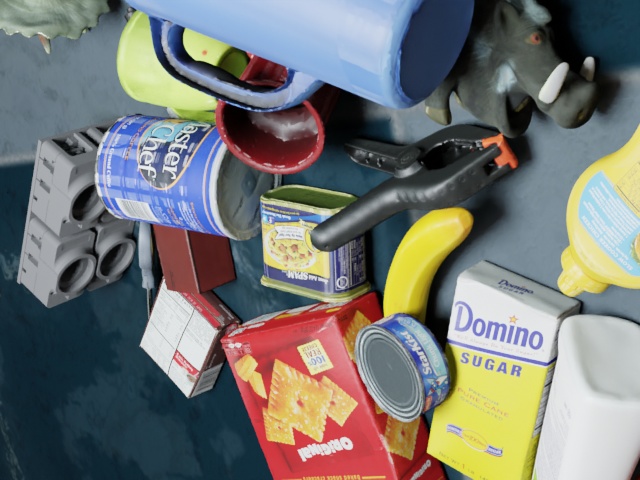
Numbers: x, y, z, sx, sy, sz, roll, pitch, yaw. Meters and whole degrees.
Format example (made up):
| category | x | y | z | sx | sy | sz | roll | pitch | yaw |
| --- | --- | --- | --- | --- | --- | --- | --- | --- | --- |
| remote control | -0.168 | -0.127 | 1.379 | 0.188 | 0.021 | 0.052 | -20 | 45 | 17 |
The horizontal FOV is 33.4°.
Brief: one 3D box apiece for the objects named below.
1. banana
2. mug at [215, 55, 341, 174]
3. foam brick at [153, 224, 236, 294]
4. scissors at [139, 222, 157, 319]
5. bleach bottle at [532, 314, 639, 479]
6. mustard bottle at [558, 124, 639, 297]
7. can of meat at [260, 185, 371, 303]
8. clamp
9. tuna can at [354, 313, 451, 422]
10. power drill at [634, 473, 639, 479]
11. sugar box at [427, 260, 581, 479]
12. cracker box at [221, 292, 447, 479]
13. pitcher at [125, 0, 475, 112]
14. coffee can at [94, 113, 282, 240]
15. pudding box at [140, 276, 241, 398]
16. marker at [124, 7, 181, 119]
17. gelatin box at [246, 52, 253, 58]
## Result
| category | x | y | z | sx | sy | sz | roll | pitch | yaw |
| --- | --- | --- | --- | --- | --- | --- | --- | --- | --- |
| banana | 0.085 | 0.034 | 0.875 | 0.070 | 0.037 | 0.198 | 45 | 144 | 33 |
| mug | -0.027 | -0.123 | 0.876 | 0.093 | 0.081 | 0.117 | 23 | 135 | 0 |
| foam brick | -0.126 | 0.009 | 1.064 | 0.053 | 0.051 | 0.078 | 4 | 109 | 43 |
| scissors | -0.180 | 0.042 | 1.119 | 0.096 | 0.016 | 0.202 | -104 | 15 | -67 |
| bleach bottle | 0.195 | 0.184 | 0.824 | 0.068 | 0.102 | 0.251 | 6 | 126 | 0 |
| mustard bottle | 0.224 | -0.023 | 0.724 | 0.096 | 0.058 | 0.192 | 50 | 133 | 15 |
| can of meat | -0.006 | 0.001 | 0.948 | 0.102 | 0.057 | 0.084 | 12 | 113 | 39 |
| clamp | 0.073 | -0.057 | 0.842 | 0.172 | 0.120 | 0.039 | -17 | 134 | 26 |
| tuna can | 0.068 | 0.104 | 0.878 | 0.086 | 0.033 | 0.086 | 38 | 140 | 41 |
| power drill | 0.315 | 0.237 | 0.750 | 0.185 | 0.057 | 0.187 | -24 | 90 | 45 |
| sugar box | 0.145 | 0.114 | 0.863 | 0.093 | 0.048 | 0.176 | 24 | 123 | 34 |
| cracker box | 0.012 | 0.167 | 0.989 | 0.165 | 0.071 | 0.214 | -15 | 97 | 45 |
| pitcher | -0.022 | -0.174 | 0.748 | 0.243 | 0.145 | 0.149 | 29 | 162 | 26 |
| coffee can | -0.120 | -0.060 | 0.981 | 0.141 | 0.102 | 0.103 | 10 | 114 | 31 |
| pudding box | -0.138 | 0.098 | 1.123 | 0.090 | 0.039 | 0.114 | 44 | 129 | 23 |
| marker | -0.160 | -0.172 | 1.042 | 0.020 | 0.020 | 0.121 | -24 | 90 | 45 |
| gelatin box | -0.048 | -0.200 | 0.920 | 0.089 | 0.030 | 0.073 | 55 | 134 | 10 |
